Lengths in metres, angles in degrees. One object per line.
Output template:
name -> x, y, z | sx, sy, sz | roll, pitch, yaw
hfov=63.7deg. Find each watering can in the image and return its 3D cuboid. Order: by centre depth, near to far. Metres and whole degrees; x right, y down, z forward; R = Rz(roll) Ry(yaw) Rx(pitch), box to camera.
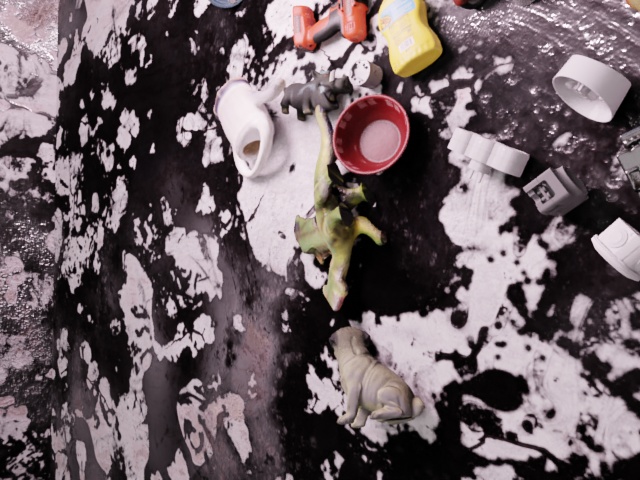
watering can -> -0.166, -0.306, 1.243 | 0.228, 0.105, 0.340 | 60, 146, 25

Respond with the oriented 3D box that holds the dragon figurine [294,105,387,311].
dragon figurine -> 0.003, -0.055, 1.101 | 0.239, 0.122, 0.416 | -37, 62, 46
